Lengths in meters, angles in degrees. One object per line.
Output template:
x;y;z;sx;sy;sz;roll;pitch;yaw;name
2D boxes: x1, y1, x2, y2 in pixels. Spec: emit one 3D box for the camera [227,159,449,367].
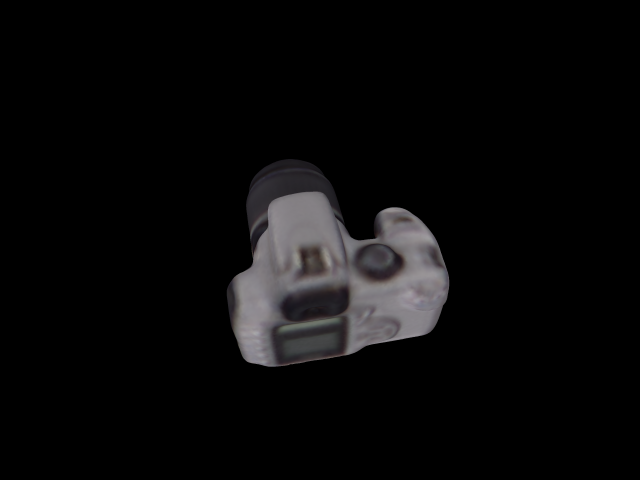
0.004;0.001;0.400;0.143;0.101;0.136;-9;54;-7;camera
